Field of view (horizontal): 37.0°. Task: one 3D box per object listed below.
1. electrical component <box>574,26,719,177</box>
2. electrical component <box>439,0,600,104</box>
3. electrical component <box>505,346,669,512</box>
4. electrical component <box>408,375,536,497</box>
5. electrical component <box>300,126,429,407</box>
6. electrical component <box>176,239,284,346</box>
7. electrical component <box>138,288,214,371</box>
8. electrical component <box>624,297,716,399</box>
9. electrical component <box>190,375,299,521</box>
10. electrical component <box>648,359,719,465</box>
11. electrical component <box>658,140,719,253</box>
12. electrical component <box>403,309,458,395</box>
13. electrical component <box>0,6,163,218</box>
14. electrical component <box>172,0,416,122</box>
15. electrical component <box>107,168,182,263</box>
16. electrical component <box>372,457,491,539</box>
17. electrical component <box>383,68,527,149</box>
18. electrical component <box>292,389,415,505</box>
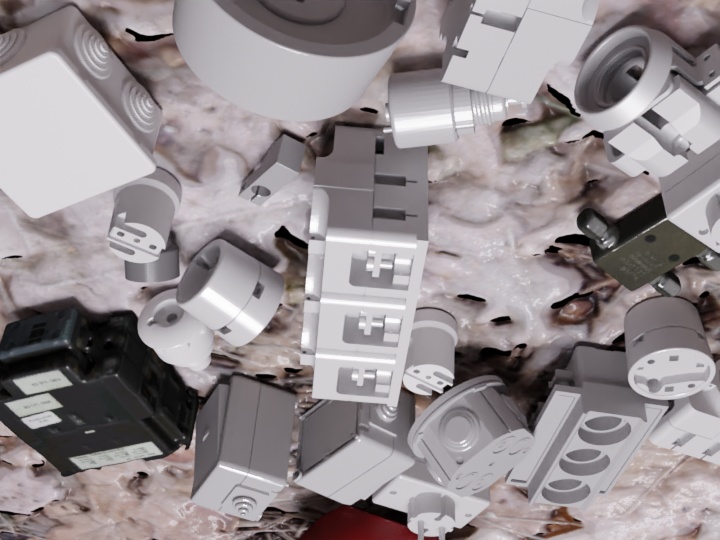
[{"bbox_3d":[0.149,-0.089,0.555,0.057,0.058,0.078,28,132,-29],"label":"electrical component"},{"bbox_3d":[0.079,-0.131,0.517,0.056,0.050,0.089,13,137,-10],"label":"electrical component"},{"bbox_3d":[0.159,0.114,0.773,0.079,0.063,0.121,9,138,-6],"label":"electrical component"},{"bbox_3d":[0.078,0.115,0.746,0.080,0.051,0.080,-25,147,-18],"label":"electrical component"},{"bbox_3d":[0.000,0.000,0.636,0.062,0.089,0.150,5,138,-2],"label":"electrical component"},{"bbox_3d":[-0.084,0.013,0.683,0.047,0.055,0.055,36,128,-26],"label":"electrical component"},{"bbox_3d":[-0.119,0.046,0.729,0.048,0.048,0.062,-7,144,10],"label":"electrical component"},{"bbox_3d":[0.203,0.051,0.713,0.055,0.047,0.055,2,138,1],"label":"electrical component"},{"bbox_3d":[-0.088,0.134,0.784,0.061,0.096,0.061,21,135,-17],"label":"electrical component"},{"bbox_3d":[0.255,0.099,0.761,0.089,0.050,0.055,19,135,-17],"label":"electrical component"},{"bbox_3d":[0.210,-0.035,0.595,0.047,0.076,0.066,28,132,-25],"label":"electrical component"},{"bbox_3d":[0.046,0.056,0.728,0.040,0.046,0.040,2,138,1],"label":"electrical component"},{"bbox_3d":[-0.167,-0.085,0.583,0.100,0.048,0.099,-18,134,22],"label":"electrical component"},{"bbox_3d":[-0.035,-0.118,0.500,0.108,0.108,0.060,16,142,-14],"label":"electrical component"},{"bbox_3d":[-0.129,-0.032,0.640,0.040,0.046,0.040,2,138,1],"label":"electrical component"},{"bbox_3d":[0.056,0.184,0.846,0.083,0.075,0.047,20,135,-18],"label":"electrical component"},{"bbox_3d":[0.049,-0.088,0.574,0.078,0.040,0.040,-5,137,9],"label":"electrical component"},{"bbox_3d":[0.003,0.123,0.793,0.061,0.061,0.096,29,132,-26],"label":"electrical component"}]
